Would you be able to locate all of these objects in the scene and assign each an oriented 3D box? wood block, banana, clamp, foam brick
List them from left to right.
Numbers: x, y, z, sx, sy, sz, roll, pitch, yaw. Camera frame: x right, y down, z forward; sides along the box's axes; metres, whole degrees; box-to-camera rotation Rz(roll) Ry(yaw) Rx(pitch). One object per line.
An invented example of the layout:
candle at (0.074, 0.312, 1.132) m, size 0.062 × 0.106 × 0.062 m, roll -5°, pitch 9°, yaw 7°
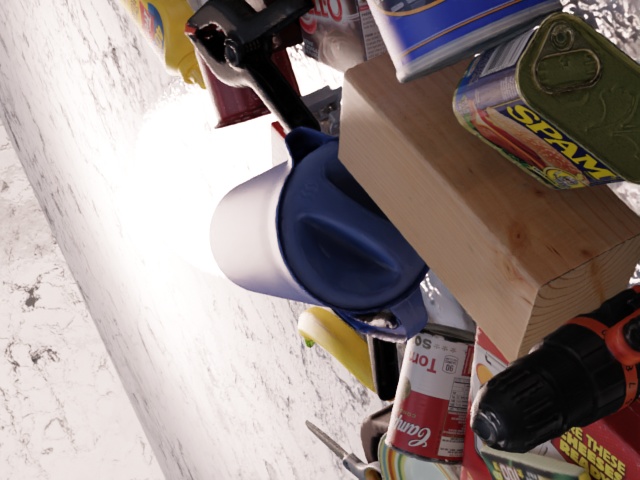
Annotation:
clamp at (-0.055, -0.164, 0.866) m, size 0.172 × 0.039 × 0.120 m, roll 37°, pitch 133°, yaw 36°
foam brick at (-0.032, -0.202, 0.898) m, size 0.078 × 0.053 × 0.051 m, roll 67°, pitch 159°, yaw -7°
banana at (0.022, 0.112, 1.144) m, size 0.069 × 0.037 × 0.198 m, roll 53°, pitch 168°, yaw -27°
clamp at (0.062, 0.059, 0.979) m, size 0.165 × 0.036 × 0.210 m, roll -4°, pitch 107°, yaw 68°
wood block at (0.105, -0.033, 0.701) m, size 0.206 × 0.090 × 0.091 m, roll 52°, pitch 156°, yaw 31°

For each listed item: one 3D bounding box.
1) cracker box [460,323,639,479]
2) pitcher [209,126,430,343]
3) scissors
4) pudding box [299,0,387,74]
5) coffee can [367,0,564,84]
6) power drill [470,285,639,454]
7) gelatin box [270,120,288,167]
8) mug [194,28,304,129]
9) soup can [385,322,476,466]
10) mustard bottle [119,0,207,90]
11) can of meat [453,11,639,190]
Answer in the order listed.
cracker box at (0.180, 0.153, 0.751) m, size 0.164 × 0.072 × 0.214 m, roll 46°, pitch 151°, yaw 38°
pitcher at (-0.006, 0.001, 0.890) m, size 0.243 × 0.144 × 0.149 m, roll 174°, pitch 105°, yaw -69°
scissors at (0.044, 0.249, 1.101) m, size 0.202 × 0.016 × 0.096 m, roll 9°, pitch 122°, yaw 64°
pudding box at (0.019, -0.177, 0.820) m, size 0.114 × 0.039 × 0.090 m, roll 35°, pitch 144°, yaw 54°
coffee can at (0.066, -0.176, 0.618) m, size 0.140 × 0.102 × 0.103 m, roll 67°, pitch 160°, yaw -3°
power drill at (0.172, 0.028, 0.501) m, size 0.057 × 0.184 × 0.188 m, roll 57°, pitch 149°, yaw 13°
gelatin box at (-0.017, -0.067, 1.043) m, size 0.073 × 0.030 × 0.089 m, roll 49°, pitch 153°, yaw 35°
mug at (-0.065, -0.154, 0.973) m, size 0.117 × 0.093 × 0.081 m, roll -167°, pitch 59°, yaw -83°
soup can at (0.096, 0.124, 0.867) m, size 0.069 × 0.068 × 0.102 m, roll 19°, pitch 98°, yaw 63°
mustard bottle at (-0.168, -0.239, 1.179) m, size 0.192 × 0.058 × 0.096 m, roll 56°, pitch 157°, yaw 23°
can of meat at (0.134, -0.072, 0.592) m, size 0.102 × 0.057 × 0.084 m, roll 34°, pitch 168°, yaw -15°
